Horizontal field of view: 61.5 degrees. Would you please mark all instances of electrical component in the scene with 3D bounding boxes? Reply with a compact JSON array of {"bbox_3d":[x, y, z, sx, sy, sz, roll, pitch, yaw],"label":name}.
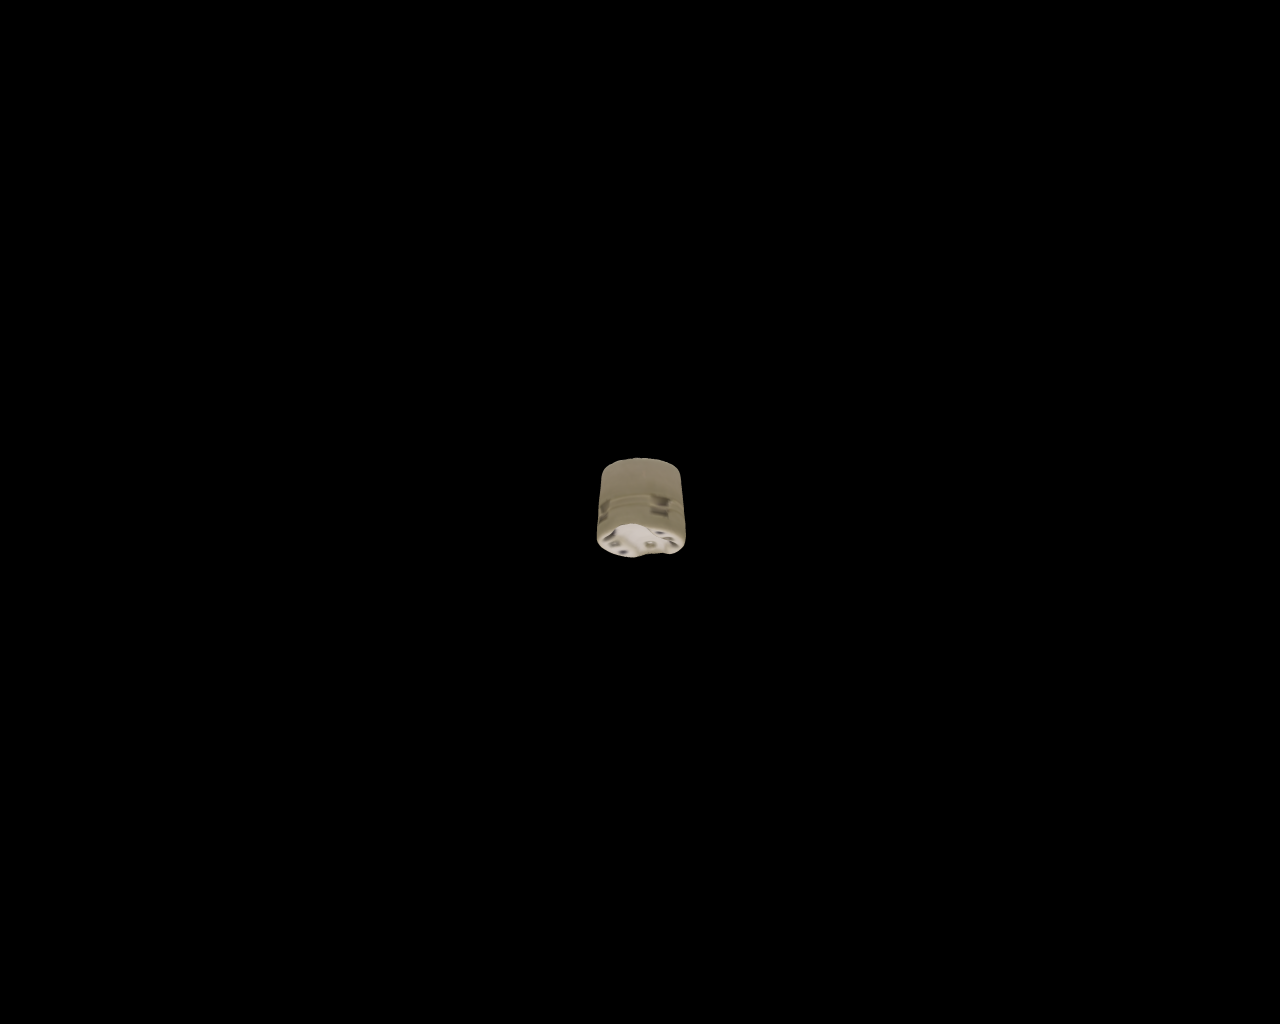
[{"bbox_3d":[0.001,-0.003,0.650,0.055,0.047,0.055,0,-22,0],"label":"electrical component"}]
